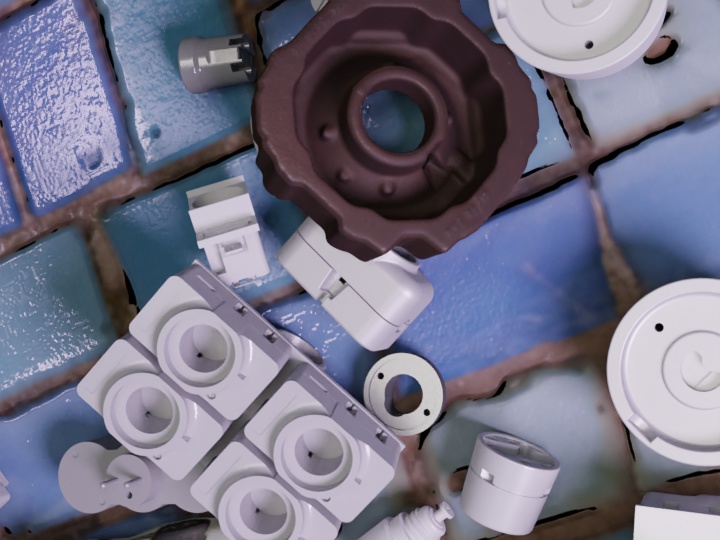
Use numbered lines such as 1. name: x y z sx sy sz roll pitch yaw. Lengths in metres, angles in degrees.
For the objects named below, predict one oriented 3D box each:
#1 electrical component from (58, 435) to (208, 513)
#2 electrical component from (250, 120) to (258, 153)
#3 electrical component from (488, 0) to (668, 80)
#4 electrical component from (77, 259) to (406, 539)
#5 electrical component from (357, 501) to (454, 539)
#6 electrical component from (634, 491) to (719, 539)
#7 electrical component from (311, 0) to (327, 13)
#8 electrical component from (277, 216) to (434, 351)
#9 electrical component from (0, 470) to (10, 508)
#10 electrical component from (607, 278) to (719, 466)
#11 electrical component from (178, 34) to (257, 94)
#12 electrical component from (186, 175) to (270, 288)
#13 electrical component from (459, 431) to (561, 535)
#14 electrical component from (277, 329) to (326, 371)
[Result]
1. electrical component: -0.155 0.146 0.764 0.138 0.074 0.052 -5 88 19
2. electrical component: -0.037 -0.099 0.742 0.065 0.044 0.044 -11 86 14
3. electrical component: 0.139 -0.170 0.669 0.108 0.060 0.108 0 90 20
4. electrical component: -0.077 0.097 0.696 0.186 0.060 0.105 42 102 -1
5. electrical component: 0.029 0.181 0.717 0.078 0.040 0.040 -40 77 15
6. electrical component: 0.256 0.195 0.626 0.186 0.060 0.105 4 91 20
7. electrical component: -0.009 -0.181 0.729 0.040 0.046 0.040 0 90 19
8. electrical component: 0.000 0.000 0.720 0.095 0.054 0.059 45 103 14
9. electrical component: -0.333 0.147 0.832 0.079 0.063 0.121 -44 77 14
10. electrical component: 0.206 0.058 0.644 0.108 0.060 0.108 0 90 19
11. electrical component: -0.101 -0.148 0.765 0.046 0.040 0.040 -5 88 13
12. electrical component: -0.090 -0.025 0.743 0.042 0.081 0.063 -18 113 -3
13. electrical component: 0.094 0.136 0.687 0.055 0.055 0.047 21 101 18
14. electrical component: -0.056 0.075 0.745 0.045 0.045 0.055 38 102 16
